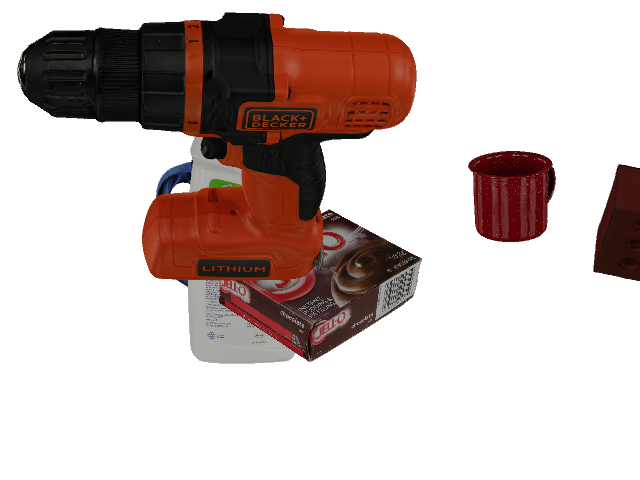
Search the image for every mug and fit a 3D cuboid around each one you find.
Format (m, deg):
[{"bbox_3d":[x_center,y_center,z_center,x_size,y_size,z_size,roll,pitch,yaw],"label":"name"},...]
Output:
[{"bbox_3d":[0.225,-0.053,1.218,0.117,0.081,0.093,-22,27,-35],"label":"mug"}]

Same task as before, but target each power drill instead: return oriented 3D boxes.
[{"bbox_3d":[-0.056,-0.043,0.557,0.184,0.057,0.188,1,-28,-8],"label":"power drill"}]

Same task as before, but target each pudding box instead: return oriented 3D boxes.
[{"bbox_3d":[0.000,0.028,0.734,0.090,0.039,0.113,30,39,34],"label":"pudding box"}]

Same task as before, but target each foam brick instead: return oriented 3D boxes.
[{"bbox_3d":[0.258,-0.013,0.870,0.053,0.051,0.078,12,-43,9],"label":"foam brick"}]

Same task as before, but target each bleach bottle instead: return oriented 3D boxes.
[{"bbox_3d":[-0.066,-0.015,0.949,0.102,0.251,0.068,0,22,-11],"label":"bleach bottle"}]

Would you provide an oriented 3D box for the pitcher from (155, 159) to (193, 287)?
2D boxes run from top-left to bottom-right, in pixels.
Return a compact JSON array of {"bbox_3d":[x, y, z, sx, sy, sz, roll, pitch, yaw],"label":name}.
[{"bbox_3d":[-0.103,0.016,1.275,0.149,0.243,0.144,21,27,32],"label":"pitcher"}]
